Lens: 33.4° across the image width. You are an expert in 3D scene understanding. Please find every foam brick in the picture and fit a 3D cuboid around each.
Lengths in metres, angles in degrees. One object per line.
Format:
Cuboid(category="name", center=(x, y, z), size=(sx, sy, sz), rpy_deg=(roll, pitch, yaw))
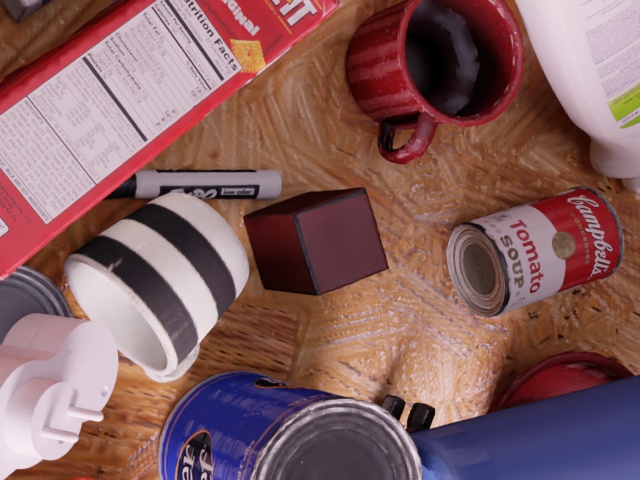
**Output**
Cuboid(category="foam brick", center=(-0.004, 0.001, 0.648), size=(0.052, 0.078, 0.051), rpy_deg=(-21, 99, -24))

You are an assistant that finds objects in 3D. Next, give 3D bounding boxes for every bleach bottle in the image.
Cuboid(category="bleach bottle", center=(0.192, -0.119, 0.714), size=(0.102, 0.068, 0.250), rpy_deg=(-32, 134, -3))

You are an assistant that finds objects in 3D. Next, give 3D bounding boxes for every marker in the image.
Cuboid(category="marker", center=(-0.081, -0.034, 0.642), size=(0.120, 0.020, 0.020), rpy_deg=(-1, 90, -26))

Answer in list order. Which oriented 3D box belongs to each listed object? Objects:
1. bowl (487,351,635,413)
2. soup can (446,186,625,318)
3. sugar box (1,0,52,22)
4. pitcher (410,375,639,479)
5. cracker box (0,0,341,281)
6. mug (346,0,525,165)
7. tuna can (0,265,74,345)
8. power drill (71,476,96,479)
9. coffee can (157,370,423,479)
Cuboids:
Cuboid(category="bowl", center=(0.161, 0.156, 0.741), size=(0.161, 0.055, 0.162), rpy_deg=(0, 89, -27))
Cuboid(category="soup can", center=(0.146, 0.008, 0.729), size=(0.102, 0.069, 0.068), rpy_deg=(-16, 97, -25))
Cuboid(category="sugar box", center=(-0.126, -0.210, 0.608), size=(0.176, 0.048, 0.093), rpy_deg=(-38, 102, -19))
Cuboid(category="pitcher", center=(0.160, 0.160, 0.642), size=(0.242, 0.145, 0.149), rpy_deg=(-6, 82, -25))
Cuboid(category="cracker box", center=(-0.117, -0.075, 0.544), size=(0.213, 0.164, 0.072), rpy_deg=(-43, 109, -20))
Cuboid(category="mug", center=(0.066, -0.103, 0.682), size=(0.093, 0.082, 0.117), rpy_deg=(20, 81, -25))
Cuboid(category="tuna can", center=(-0.179, 0.054, 0.583), size=(0.086, 0.034, 0.086), rpy_deg=(0, 89, -27))
Cuboid(category="power drill", center=(-0.123, 0.252, 0.577), size=(0.187, 0.057, 0.184), rpy_deg=(51, 53, -20))
Cuboid(category="coffee can", center=(-0.021, 0.131, 0.602), size=(0.102, 0.141, 0.103), rpy_deg=(0, 89, -27))
